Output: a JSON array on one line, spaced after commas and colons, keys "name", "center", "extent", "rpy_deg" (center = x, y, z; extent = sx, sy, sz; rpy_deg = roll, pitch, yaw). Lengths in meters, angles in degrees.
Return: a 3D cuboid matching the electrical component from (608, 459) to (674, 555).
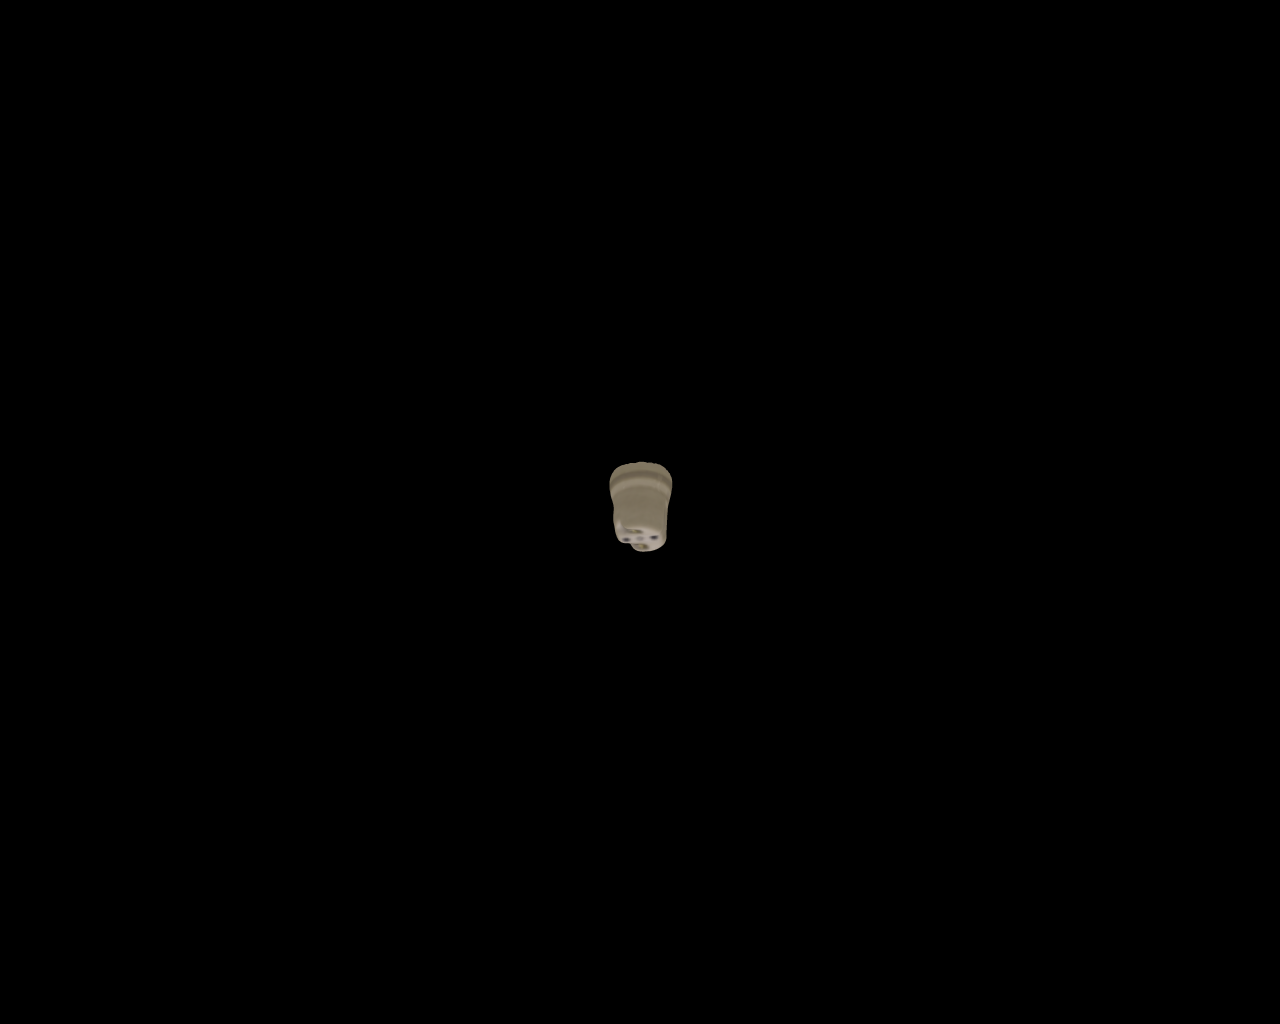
[{"name": "electrical component", "center": [0.001, -0.003, 0.650], "extent": [0.040, 0.046, 0.040], "rpy_deg": [0, -32, 0]}]
